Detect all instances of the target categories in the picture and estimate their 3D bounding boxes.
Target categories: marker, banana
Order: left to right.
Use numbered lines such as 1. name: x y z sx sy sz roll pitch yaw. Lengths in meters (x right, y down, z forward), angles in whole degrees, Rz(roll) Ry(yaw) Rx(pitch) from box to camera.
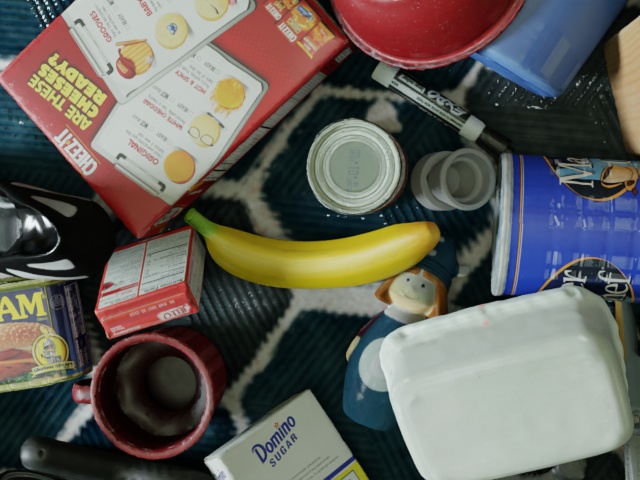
1. banana: -0.004 0.010 0.797 0.198 0.069 0.037 2 59 18
2. marker: 0.094 -0.098 0.804 0.121 0.020 0.020 34 97 4

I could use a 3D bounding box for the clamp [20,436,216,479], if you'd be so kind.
1. clamp: -0.145 0.177 0.809 0.171 0.120 0.039 8 79 2

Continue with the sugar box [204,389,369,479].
1. sugar box: -0.001 0.212 0.807 0.093 0.048 0.176 -32 87 -27

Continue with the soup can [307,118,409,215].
1. soup can: 0.029 -0.052 0.774 0.068 0.102 0.068 0 92 7

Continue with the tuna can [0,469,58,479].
1. tuna can: -0.220 0.214 0.831 0.086 0.086 0.034 26 95 4

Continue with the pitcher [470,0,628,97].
1. pitcher: 0.172 -0.231 0.733 0.149 0.144 0.243 38 102 36

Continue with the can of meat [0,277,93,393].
1. can of meat: -0.234 0.071 0.839 0.102 0.057 0.084 -9 95 8

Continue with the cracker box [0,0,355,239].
1. cracker box: -0.105 -0.133 0.801 0.214 0.072 0.164 -42 87 9

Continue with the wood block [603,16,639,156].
1. wood block: 0.250 -0.107 0.690 0.090 0.206 0.091 -13 93 8

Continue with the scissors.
1. scissors: 0.246 0.119 0.775 0.096 0.016 0.202 -15 75 3

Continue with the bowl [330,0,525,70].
1. bowl: 0.061 -0.196 0.699 0.162 0.055 0.162 -1 88 31

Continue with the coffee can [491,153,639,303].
1. coffee can: 0.195 -0.007 0.756 0.140 0.102 0.103 4 94 6

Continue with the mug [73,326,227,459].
1. mug: -0.129 0.112 0.815 0.117 0.081 0.093 -6 93 7

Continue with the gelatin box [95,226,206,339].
1. gelatin box: -0.126 0.031 0.806 0.073 0.089 0.030 -18 121 8

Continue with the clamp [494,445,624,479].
1. clamp: 0.197 0.157 0.800 0.210 0.036 0.164 23 87 9
